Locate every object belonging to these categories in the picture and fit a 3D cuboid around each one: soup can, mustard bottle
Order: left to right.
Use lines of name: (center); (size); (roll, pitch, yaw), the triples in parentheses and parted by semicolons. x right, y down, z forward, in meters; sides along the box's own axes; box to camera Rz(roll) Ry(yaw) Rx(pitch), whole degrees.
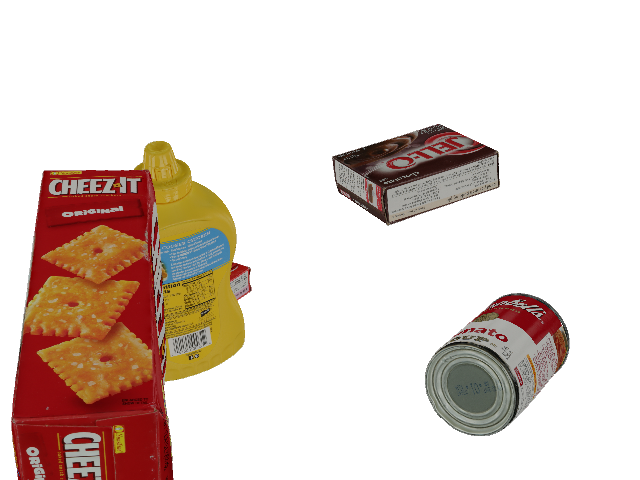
mustard bottle: (-0.108, 0.013, 0.774); (0.096, 0.192, 0.058); (-15, 40, -18)
soup can: (0.122, 0.084, 0.735); (0.069, 0.068, 0.102); (0, 16, 32)

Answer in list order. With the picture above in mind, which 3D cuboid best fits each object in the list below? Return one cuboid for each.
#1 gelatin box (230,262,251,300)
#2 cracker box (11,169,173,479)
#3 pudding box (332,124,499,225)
gelatin box: (-0.121, 0.044, 1.026); (0.073, 0.030, 0.089); (17, 32, 30)
cracker box: (-0.117, 0.082, 0.581); (0.072, 0.164, 0.214); (-2, 34, -8)
pudding box: (0.080, -0.058, 0.896); (0.113, 0.039, 0.090); (-21, 28, -20)
